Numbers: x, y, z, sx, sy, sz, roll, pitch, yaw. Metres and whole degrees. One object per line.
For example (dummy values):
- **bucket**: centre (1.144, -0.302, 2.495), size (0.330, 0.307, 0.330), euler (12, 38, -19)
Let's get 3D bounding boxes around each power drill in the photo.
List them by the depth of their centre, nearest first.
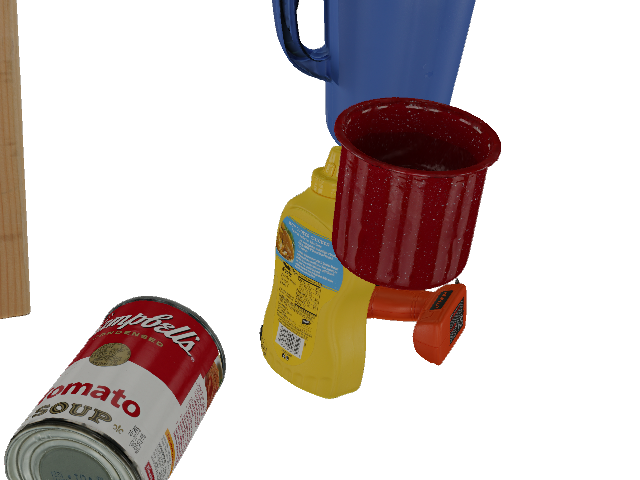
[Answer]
- **power drill**: centre (0.048, 0.079, 1.123), size (0.188, 0.057, 0.184), euler (10, 29, 23)

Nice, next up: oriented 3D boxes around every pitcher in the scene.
- **pitcher**: centre (0.052, -0.179, 0.879), size (0.149, 0.144, 0.243), euler (21, -38, 15)

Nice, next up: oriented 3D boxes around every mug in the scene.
- **mug**: centre (0.057, -0.030, 0.619), size (0.093, 0.081, 0.117), euler (24, 36, 25)

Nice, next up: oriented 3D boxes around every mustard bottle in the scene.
- **mustard bottle**: centre (0.003, 0.020, 0.831), size (0.058, 0.192, 0.096), euler (-10, 28, -38)

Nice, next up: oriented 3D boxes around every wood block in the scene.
- **wood block**: centre (-0.221, -0.061, 0.602), size (0.090, 0.206, 0.090), euler (-8, 26, -26)

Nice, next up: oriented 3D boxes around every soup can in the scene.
- **soup can**: centre (-0.093, 0.081, 0.496), size (0.069, 0.068, 0.102), euler (0, 28, 17)
